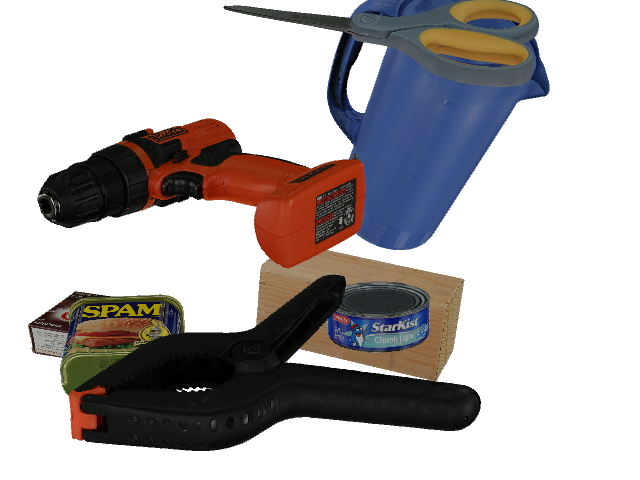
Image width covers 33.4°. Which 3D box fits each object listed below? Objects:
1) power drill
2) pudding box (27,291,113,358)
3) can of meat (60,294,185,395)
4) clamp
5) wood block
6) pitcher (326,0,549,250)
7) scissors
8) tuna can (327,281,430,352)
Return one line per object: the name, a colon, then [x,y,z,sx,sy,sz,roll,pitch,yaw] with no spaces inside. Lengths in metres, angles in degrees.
power drill: [-0.078,-0.036,0.753,0.188,0.057,0.184,18,30,32]
pudding box: [-0.234,0.092,1.121,0.114,0.039,0.090,4,21,21]
can of meat: [-0.169,0.093,0.917,0.102,0.057,0.084,-2,29,-4]
clamp: [-0.038,0.071,0.602,0.209,0.036,0.165,-7,25,-19]
wood block: [0.042,0.075,1.169,0.206,0.091,0.090,12,22,16]
pitcher: [0.089,-0.110,1.008,0.144,0.149,0.243,-11,-36,-30]
scissors: [0.046,-0.138,0.664,0.202,0.016,0.096,23,45,28]
tuna can: [0.048,0.063,0.882,0.086,0.034,0.086,-2,16,0]
